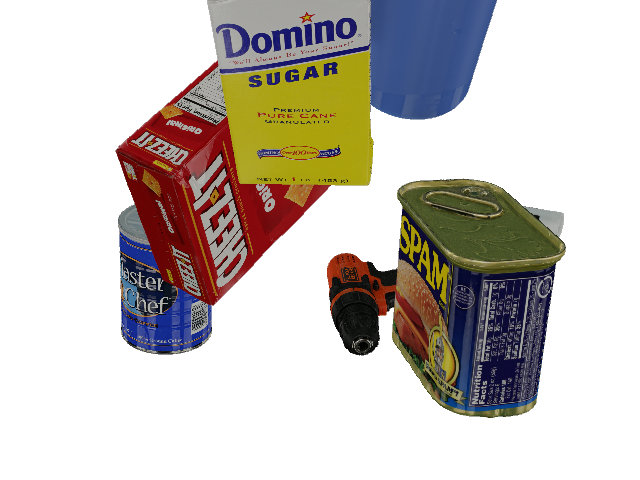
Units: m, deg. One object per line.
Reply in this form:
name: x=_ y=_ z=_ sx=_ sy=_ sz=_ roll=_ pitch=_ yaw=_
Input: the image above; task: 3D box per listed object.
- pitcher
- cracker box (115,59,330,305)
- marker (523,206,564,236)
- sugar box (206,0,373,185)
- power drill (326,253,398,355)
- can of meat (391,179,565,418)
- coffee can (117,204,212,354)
pitcher: x=0.077 y=-0.215 z=0.870 sx=0.149 sy=0.144 sz=0.243 roll=26 pitch=-35 yaw=15
cracker box: x=-0.063 y=-0.073 z=0.934 sx=0.072 sy=0.164 sz=0.213 roll=25 pitch=56 yaw=29
marker: x=0.124 y=-0.022 z=0.816 sx=0.121 sy=0.020 sz=0.020 roll=11 pitch=4 yaw=23
sugar box: x=-0.014 y=-0.101 z=0.662 sx=0.093 sy=0.048 sz=0.176 roll=0 pitch=-31 yaw=4
power drill: x=0.103 y=0.064 z=1.191 sx=0.187 sy=0.057 sz=0.184 roll=-3 pitch=28 yaw=-4
can of meat: x=0.072 y=0.026 z=0.523 sx=0.057 sy=0.084 sz=0.102 roll=-4 pitch=24 yaw=-14
coffee can: x=-0.169 y=0.039 z=1.170 sx=0.103 sy=0.140 sz=0.103 roll=3 pitch=27 yaw=-2
